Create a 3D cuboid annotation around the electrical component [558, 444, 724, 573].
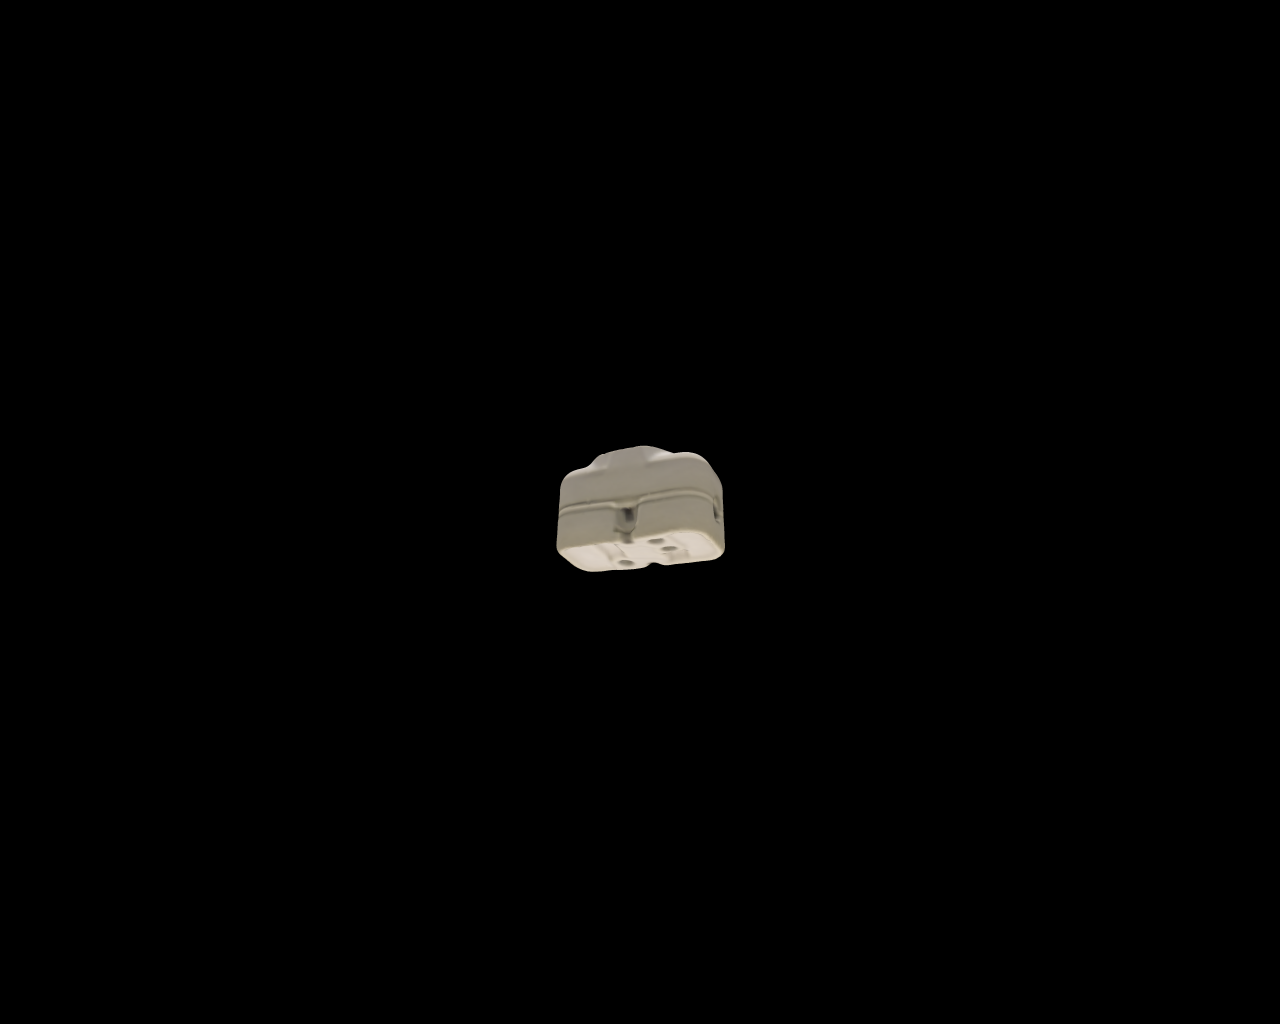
[{"bbox_3d":[0.001,-0.003,0.650,0.095,0.059,0.053,-8,-24,18],"label":"electrical component"}]
